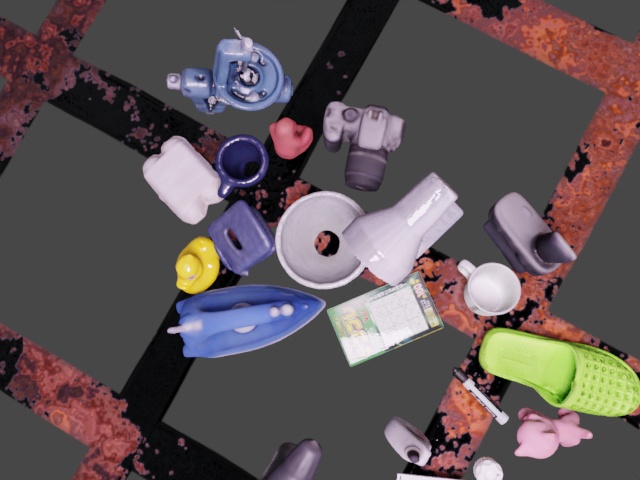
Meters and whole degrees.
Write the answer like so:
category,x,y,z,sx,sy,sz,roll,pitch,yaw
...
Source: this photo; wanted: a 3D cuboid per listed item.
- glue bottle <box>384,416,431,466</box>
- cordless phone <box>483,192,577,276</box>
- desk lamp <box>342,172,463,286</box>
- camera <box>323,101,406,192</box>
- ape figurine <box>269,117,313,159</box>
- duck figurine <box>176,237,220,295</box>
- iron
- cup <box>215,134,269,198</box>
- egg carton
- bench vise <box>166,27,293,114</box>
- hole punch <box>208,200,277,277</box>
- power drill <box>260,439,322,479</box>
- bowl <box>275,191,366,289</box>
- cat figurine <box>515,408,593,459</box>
category,x,y,z,sx,sy,sz,roll,pitch,yaw
glue bottle,0.143,0.325,0.902,0.078,0.173,0.037,31,87,7
cordless phone,0.345,-0.015,0.920,0.094,0.185,0.147,-39,83,-1
desk lamp,0.139,-0.026,0.919,0.203,0.213,0.118,-44,83,-2
camera,0.069,-0.161,0.994,0.143,0.101,0.137,11,85,5
ape figurine,-0.056,-0.187,1.009,0.077,0.092,0.076,30,87,6
duck figurine,-0.220,0.043,0.998,0.077,0.086,0.105,18,85,5
iron,-0.121,0.128,0.955,0.258,0.141,0.119,-12,83,2
cup,-0.136,-0.118,1.005,0.091,0.095,0.118,30,87,6
egg carton,-0.242,-0.107,1.023,0.107,0.069,0.150,-45,83,-2
bench vise,-0.157,-0.269,0.960,0.207,0.220,0.121,-20,83,1
hole punch,-0.136,-0.001,0.995,0.101,0.091,0.108,-34,83,0
power drill,-0.060,0.391,0.890,0.075,0.208,0.230,30,87,6
bowl,0.009,0.004,0.994,0.167,0.075,0.167,0,84,4
cat figurine,0.368,0.312,0.918,0.127,0.118,0.067,-3,84,3
